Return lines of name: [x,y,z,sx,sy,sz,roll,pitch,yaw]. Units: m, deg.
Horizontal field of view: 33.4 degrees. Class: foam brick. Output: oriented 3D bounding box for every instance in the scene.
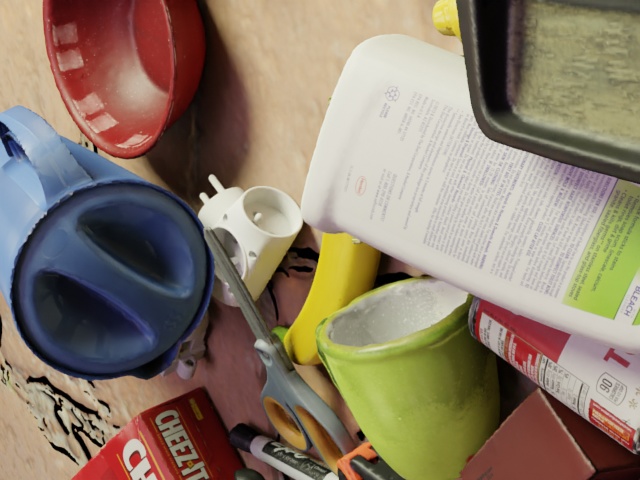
foam brick: [0.120,0.116,0.546,0.078,0.051,0.053,-56,48,35]

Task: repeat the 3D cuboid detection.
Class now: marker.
marker: [-0.024,0.158,0.763,0.121,0.020,0.020,18,117,44]

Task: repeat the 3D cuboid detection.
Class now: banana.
banana: [0.007,0.015,0.660,0.070,0.037,0.198,43,132,28]

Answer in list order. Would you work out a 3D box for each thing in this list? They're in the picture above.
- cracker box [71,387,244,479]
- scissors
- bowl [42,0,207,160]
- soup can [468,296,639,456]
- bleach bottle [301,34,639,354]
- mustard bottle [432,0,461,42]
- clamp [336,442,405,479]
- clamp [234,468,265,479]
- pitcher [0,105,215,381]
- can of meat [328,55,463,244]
cracker box: [-0.129,0.241,0.874,0.164,0.071,0.214,59,138,13]
scissors: [-0.037,0.078,0.703,0.201,0.016,0.096,57,153,-13]
bowl: [-0.128,-0.140,0.739,0.162,0.055,0.162,21,119,43]
soup can: [0.131,0.047,0.506,0.102,0.068,0.068,37,129,34]
bleach bottle: [0.114,0.002,0.450,0.251,0.067,0.103,30,117,27]
mustard bottle: [0.124,-0.112,0.460,0.192,0.058,0.096,-1,103,49]
clamp: [0.072,0.227,0.667,0.210,0.036,0.165,53,137,15]
clamp: [-0.023,0.254,0.738,0.171,0.039,0.120,37,98,17]
pitcher: [-0.182,-0.014,0.760,0.243,0.144,0.149,31,104,57]
can of meat: [0.055,-0.047,0.567,0.102,0.057,0.084,-9,95,49]
